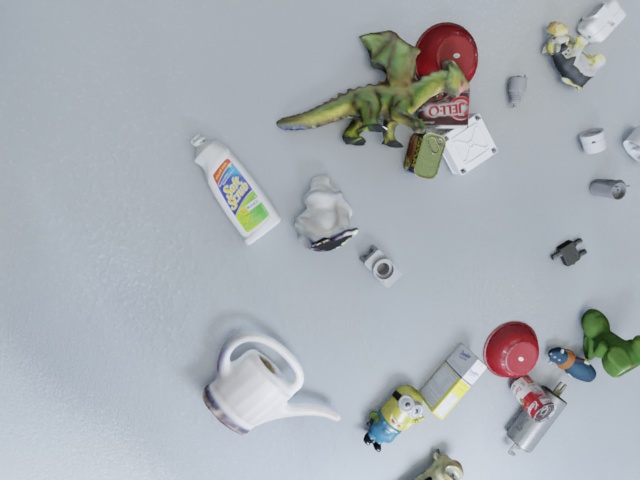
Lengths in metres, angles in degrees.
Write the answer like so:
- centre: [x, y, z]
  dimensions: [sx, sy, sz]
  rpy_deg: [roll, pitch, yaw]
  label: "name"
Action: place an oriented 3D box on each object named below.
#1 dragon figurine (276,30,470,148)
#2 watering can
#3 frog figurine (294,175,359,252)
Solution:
- centre: [0.119, -0.335, 1.122]
  dimensions: [0.410, 0.121, 0.244]
  rpy_deg: [7, 82, 4]
  label: "dragon figurine"
- centre: [-0.123, 0.370, 1.206]
  dimensions: [0.224, 0.105, 0.344]
  rpy_deg: [-40, 106, 0]
  label: "watering can"
- centre: [0.004, -0.059, 1.163]
  dimensions: [0.137, 0.121, 0.162]
  rpy_deg: [-23, 70, 3]
  label: "frog figurine"
